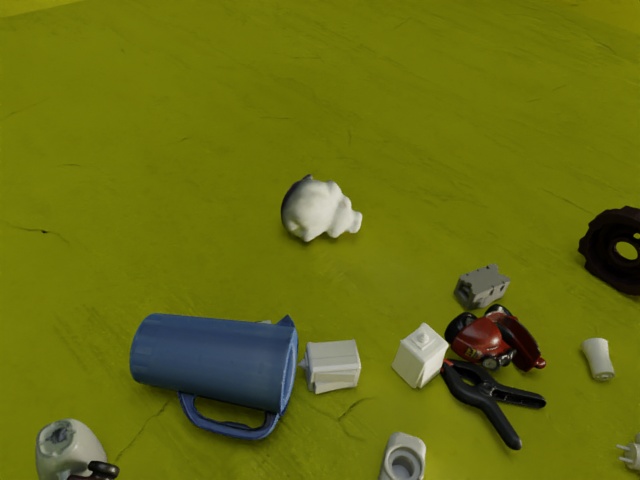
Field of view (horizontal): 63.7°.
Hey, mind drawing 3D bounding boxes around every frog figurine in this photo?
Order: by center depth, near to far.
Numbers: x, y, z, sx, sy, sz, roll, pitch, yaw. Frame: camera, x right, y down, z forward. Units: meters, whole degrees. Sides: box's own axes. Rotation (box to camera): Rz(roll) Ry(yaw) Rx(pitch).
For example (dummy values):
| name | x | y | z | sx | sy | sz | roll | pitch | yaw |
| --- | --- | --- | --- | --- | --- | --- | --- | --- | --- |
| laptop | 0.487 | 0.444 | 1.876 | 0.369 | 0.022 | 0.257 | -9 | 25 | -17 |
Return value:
| name | x | y | z | sx | sy | sz | roll | pitch | yaw |
| --- | --- | --- | --- | --- | --- | --- | --- | --- | --- |
| frog figurine | 0.003 | -0.054 | 1.065 | 0.160 | 0.121 | 0.138 | 32 | 81 | 13 |
